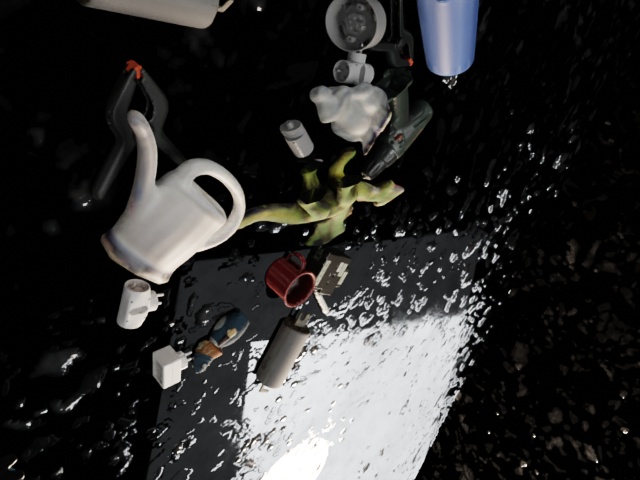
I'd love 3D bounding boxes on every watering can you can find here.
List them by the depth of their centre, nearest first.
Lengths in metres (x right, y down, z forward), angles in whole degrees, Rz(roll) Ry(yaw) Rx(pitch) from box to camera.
[{"bbox_3d":[-0.245,-0.049,0.798,0.105,0.224,0.343,45,0,28],"label":"watering can"}]

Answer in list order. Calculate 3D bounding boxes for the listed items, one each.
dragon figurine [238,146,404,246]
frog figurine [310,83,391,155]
[{"bbox_3d":[0.003,-0.057,1.135,0.412,0.124,0.237,-25,-36,-12],"label":"dragon figurine"},{"bbox_3d":[0.054,-0.263,1.023,0.159,0.125,0.135,27,-24,-9],"label":"frog figurine"}]
